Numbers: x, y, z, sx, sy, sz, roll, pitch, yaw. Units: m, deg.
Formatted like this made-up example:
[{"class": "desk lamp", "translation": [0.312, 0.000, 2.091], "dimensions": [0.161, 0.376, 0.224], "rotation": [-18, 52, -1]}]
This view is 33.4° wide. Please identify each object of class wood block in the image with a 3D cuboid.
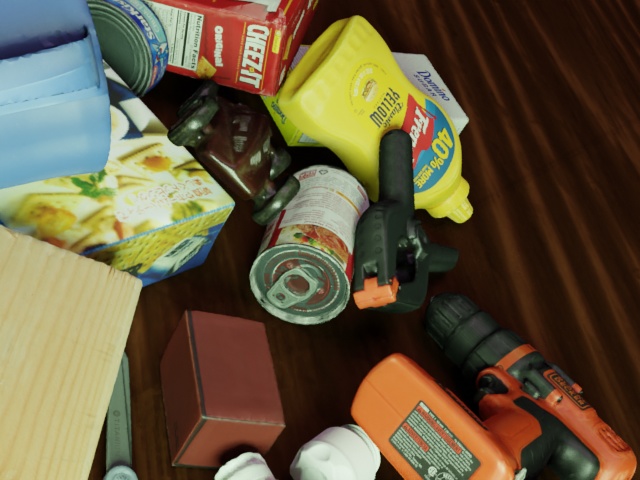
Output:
[{"class": "wood block", "translation": [-0.160, 0.100, 0.516], "dimensions": [0.090, 0.090, 0.206], "rotation": [22, 39, -13]}]

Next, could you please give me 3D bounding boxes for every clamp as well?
[{"class": "clamp", "translation": [0.055, -0.009, 0.761], "dimensions": [0.120, 0.039, 0.171], "rotation": [64, 24, -8]}]

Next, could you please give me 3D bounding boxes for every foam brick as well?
[{"class": "foam brick", "translation": [-0.059, 0.089, 0.626], "dimensions": [0.051, 0.053, 0.078], "rotation": [9, 44, -26]}]

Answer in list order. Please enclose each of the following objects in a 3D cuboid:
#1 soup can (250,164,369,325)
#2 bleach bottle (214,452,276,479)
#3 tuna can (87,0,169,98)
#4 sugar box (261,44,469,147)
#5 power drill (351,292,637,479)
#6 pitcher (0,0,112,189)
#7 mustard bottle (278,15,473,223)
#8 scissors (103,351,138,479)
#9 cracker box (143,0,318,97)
[{"class": "soup can", "translation": [-0.005, 0.001, 0.746], "dimensions": [0.068, 0.069, 0.102], "rotation": [26, 37, -7]}, {"class": "bleach bottle", "translation": [0.026, 0.213, 0.539], "dimensions": [0.102, 0.068, 0.251], "rotation": [-9, 50, -41]}, {"class": "tuna can", "translation": [-0.156, -0.141, 0.789], "dimensions": [0.086, 0.086, 0.033], "rotation": [32, 36, 1]}, {"class": "sugar box", "translation": [0.035, -0.124, 0.929], "dimensions": [0.175, 0.048, 0.093], "rotation": [1, 48, -36]}, {"class": "power drill", "translation": [0.102, 0.103, 0.683], "dimensions": [0.185, 0.057, 0.187], "rotation": [44, 25, 27]}, {"class": "pitcher", "translation": [-0.233, -0.071, 0.534], "dimensions": [0.242, 0.149, 0.145], "rotation": [-17, 64, -25]}, {"class": "mustard bottle", "translation": [0.059, -0.080, 0.853], "dimensions": [0.191, 0.058, 0.096], "rotation": [44, 66, -25]}, {"class": "scissors", "translation": [-0.091, 0.145, 0.572], "dimensions": [0.096, 0.016, 0.201], "rotation": [25, 38, -11]}, {"class": "cracker box", "translation": [-0.115, -0.207, 0.864], "dimensions": [0.213, 0.072, 0.164], "rotation": [15, 38, 3]}]
